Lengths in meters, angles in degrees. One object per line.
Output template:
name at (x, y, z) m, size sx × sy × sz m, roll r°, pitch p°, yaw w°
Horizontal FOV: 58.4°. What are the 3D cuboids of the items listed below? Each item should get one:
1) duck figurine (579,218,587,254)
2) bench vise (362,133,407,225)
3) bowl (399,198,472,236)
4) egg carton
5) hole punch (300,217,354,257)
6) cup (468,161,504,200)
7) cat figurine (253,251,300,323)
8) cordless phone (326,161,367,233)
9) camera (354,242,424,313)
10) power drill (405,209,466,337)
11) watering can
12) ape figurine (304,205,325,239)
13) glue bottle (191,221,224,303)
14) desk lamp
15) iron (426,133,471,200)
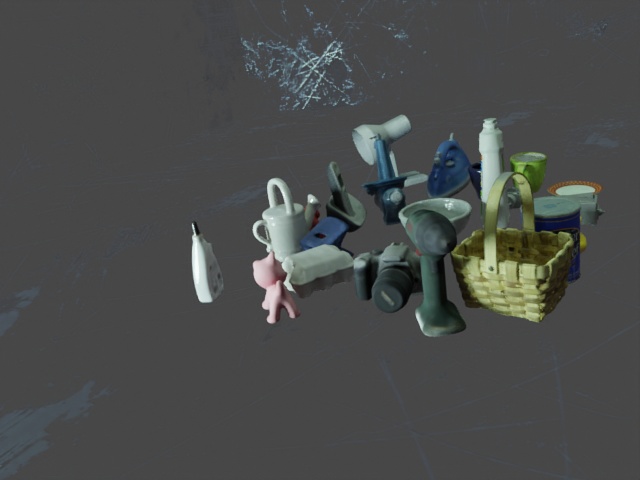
duck figurine at (0.495, -0.017, 1.160) m, size 0.105 × 0.086 × 0.077 m, roll -22°, pitch 24°, yaw -30°
bench vise at (0.184, -0.162, 1.486) m, size 0.122 × 0.220 × 0.206 m, roll -18°, pitch 22°, yaw -20°
bowl at (0.269, -0.037, 1.330) m, size 0.167 × 0.075 × 0.167 m, roll -8°, pitch 21°, yaw 3°
egg carton at (-0.006, 0.062, 1.198) m, size 0.151 × 0.069 × 0.107 m, roll -19°, pitch 23°, yaw -24°
hole punch at (0.012, 0.005, 1.310) m, size 0.101 × 0.091 × 0.108 m, roll -21°, pitch 24°, yaw -28°
cup at (0.450, -0.161, 1.544) m, size 0.091 × 0.095 × 0.118 m, roll -1°, pitch 22°, yaw 22°
cat figurine at (-0.089, 0.083, 1.113) m, size 0.067 × 0.118 × 0.127 m, roll -15°, pitch 21°, yaw -13°
cordless phone at (0.061, -0.123, 1.489) m, size 0.094 × 0.185 × 0.147 m, roll -5°, pitch 21°, yaw 13°
camera at (0.125, 0.070, 1.075) m, size 0.142 × 0.101 × 0.137 m, roll -2°, pitch 22°, yaw 21°
power drill at (0.192, 0.047, 0.952) m, size 0.075 × 0.209 × 0.229 m, roll -10°, pitch 21°, yaw 0°
watering can at (-0.080, -0.057, 1.367) m, size 0.100 × 0.194 × 0.173 m, roll 7°, pitch 26°, yaw 37°
ape figurine at (-0.017, -0.046, 1.454) m, size 0.076 × 0.092 × 0.077 m, roll -24°, pitch 25°, yaw -32°
glue bottle at (-0.246, 0.041, 1.213) m, size 0.037 × 0.173 × 0.078 m, roll -4°, pitch 21°, yaw 14°
desk lamp at (0.212, -0.267, 1.758) m, size 0.203 × 0.214 × 0.117 m, roll -15°, pitch 22°, yaw -15°
iron at (0.362, -0.215, 1.659) m, size 0.118 × 0.141 × 0.259 m, roll 1°, pitch 23°, yaw 26°
